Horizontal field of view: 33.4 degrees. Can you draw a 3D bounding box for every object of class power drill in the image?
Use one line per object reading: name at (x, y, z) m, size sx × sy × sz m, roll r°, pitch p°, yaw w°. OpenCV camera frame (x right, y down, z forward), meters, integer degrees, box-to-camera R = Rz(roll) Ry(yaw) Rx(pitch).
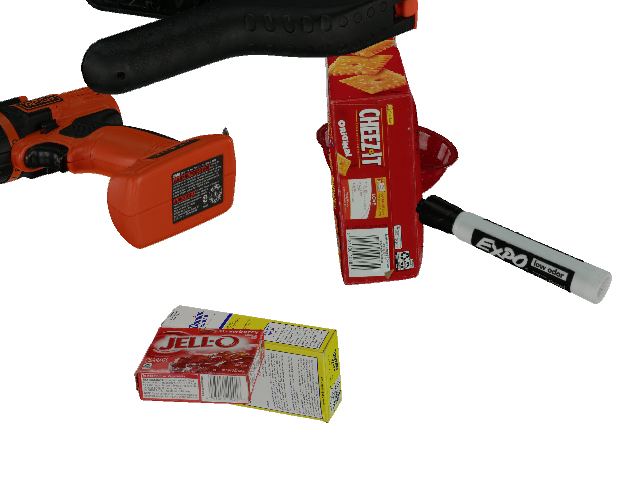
power drill at (-0.166, -0.052, 0.719) m, size 0.188 × 0.057 × 0.184 m, roll 21°, pitch 33°, yaw 32°

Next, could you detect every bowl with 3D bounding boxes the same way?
bowl at (0.072, -0.087, 1.210) m, size 0.162 × 0.055 × 0.162 m, roll 6°, pitch 27°, yaw -3°

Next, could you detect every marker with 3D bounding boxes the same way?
marker at (0.106, 0.002, 0.603) m, size 0.121 × 0.020 × 0.020 m, roll 27°, pitch 14°, yaw 31°

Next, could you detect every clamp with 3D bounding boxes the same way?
clamp at (-0.036, -0.104, 0.505) m, size 0.171 × 0.039 × 0.120 m, roll -3°, pitch 40°, yaw 0°

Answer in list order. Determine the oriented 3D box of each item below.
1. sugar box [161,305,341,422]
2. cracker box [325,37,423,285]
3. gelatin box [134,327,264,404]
sugar box at (-0.069, 0.123, 1.077) m, size 0.176 × 0.093 × 0.048 m, roll 9°, pitch 34°, yaw 20°
cracker box at (0.044, -0.085, 0.925) m, size 0.072 × 0.164 × 0.213 m, roll -4°, pitch 28°, yaw 2°
gelatin box at (-0.093, 0.097, 0.840) m, size 0.089 × 0.030 × 0.073 m, roll 1°, pitch 23°, yaw 7°
